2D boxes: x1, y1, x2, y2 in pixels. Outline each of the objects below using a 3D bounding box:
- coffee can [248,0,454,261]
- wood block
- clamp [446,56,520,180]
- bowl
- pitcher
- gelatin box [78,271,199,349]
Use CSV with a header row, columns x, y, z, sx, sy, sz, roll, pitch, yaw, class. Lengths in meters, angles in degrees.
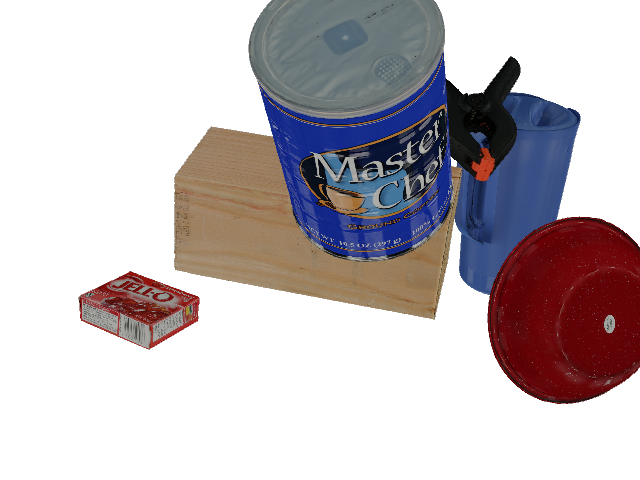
x,y,z,sx,sy,sz,roll,pitch,yaw,class
0.022,-0.068,0.609,0.103,0.102,0.140,0,-33,10,coffee can
-0.002,-0.016,0.832,0.206,0.090,0.090,10,33,9,wood block
0.137,-0.129,1.039,0.120,0.039,0.171,4,45,4,clamp
0.222,0.063,0.880,0.162,0.162,0.055,0,7,-17,bowl
0.231,-0.052,1.329,0.149,0.243,0.145,3,27,0,pitcher
-0.171,0.064,1.008,0.089,0.030,0.073,19,27,28,gelatin box
